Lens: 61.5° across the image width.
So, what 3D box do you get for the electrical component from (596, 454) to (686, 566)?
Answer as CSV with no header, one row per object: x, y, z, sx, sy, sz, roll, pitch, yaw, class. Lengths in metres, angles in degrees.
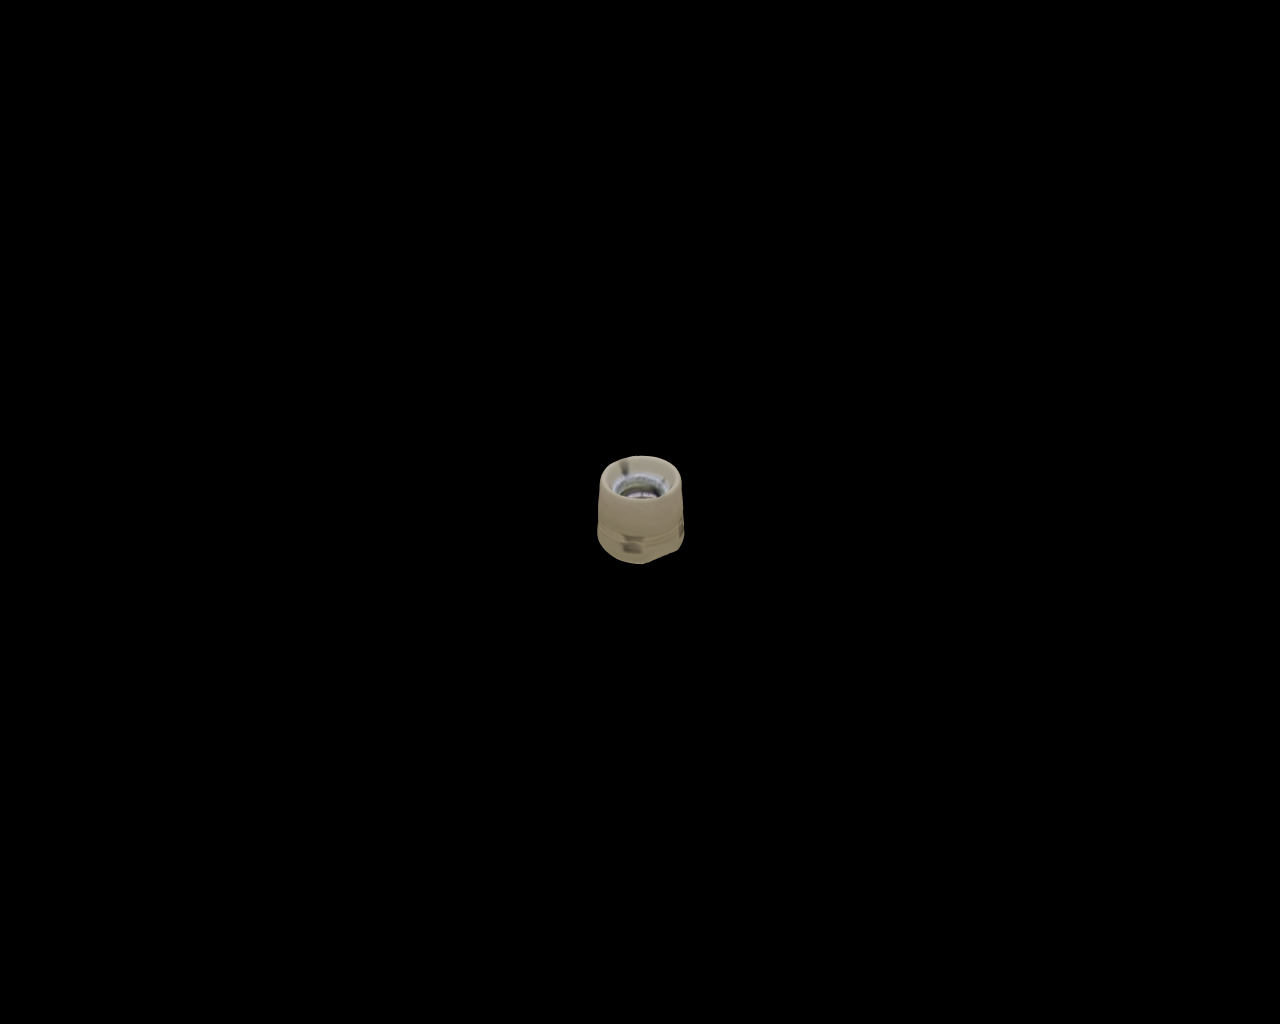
0.001,-0.003,0.650,0.055,0.047,0.055,0,37,0,electrical component
